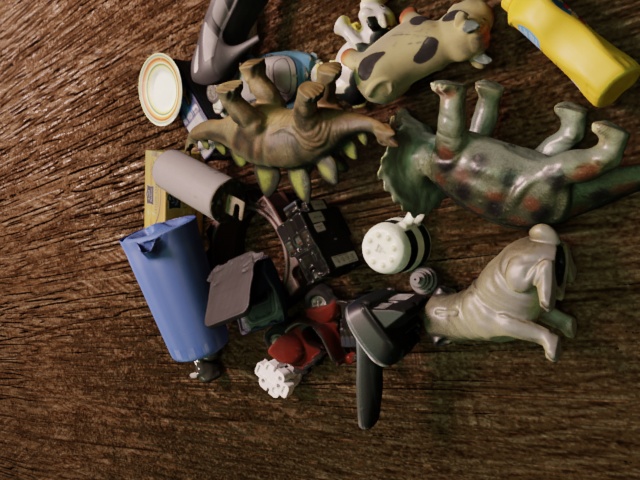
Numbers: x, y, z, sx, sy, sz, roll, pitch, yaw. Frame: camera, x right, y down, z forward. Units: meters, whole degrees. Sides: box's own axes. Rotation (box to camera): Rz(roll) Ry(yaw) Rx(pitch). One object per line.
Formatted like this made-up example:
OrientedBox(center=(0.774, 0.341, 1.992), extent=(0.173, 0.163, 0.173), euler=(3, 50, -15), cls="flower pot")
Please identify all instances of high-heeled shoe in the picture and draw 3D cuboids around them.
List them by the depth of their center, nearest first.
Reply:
OrientedBox(center=(-0.157, -0.372, 0.864), extent=(0.145, 0.086, 0.248), euler=(-17, 72, 32), cls="high-heeled shoe")

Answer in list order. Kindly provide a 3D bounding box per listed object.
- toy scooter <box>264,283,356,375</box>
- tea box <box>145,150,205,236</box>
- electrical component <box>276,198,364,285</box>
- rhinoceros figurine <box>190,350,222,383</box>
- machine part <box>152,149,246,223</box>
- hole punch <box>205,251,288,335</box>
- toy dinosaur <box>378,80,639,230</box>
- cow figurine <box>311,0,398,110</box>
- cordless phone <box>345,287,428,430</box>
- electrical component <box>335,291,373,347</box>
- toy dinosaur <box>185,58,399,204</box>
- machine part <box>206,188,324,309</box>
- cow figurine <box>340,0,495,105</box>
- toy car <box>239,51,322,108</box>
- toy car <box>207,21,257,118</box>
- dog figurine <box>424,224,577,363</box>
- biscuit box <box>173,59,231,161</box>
OrientedBox(center=(-0.008, 0.170, 0.904), extent=(0.135, 0.075, 0.184), euler=(51, 122, 9), cls="toy scooter")
OrientedBox(center=(-0.285, -0.090, 1.053), extent=(0.068, 0.098, 0.169), euler=(14, 107, 35), cls="tea box")
OrientedBox(center=(-0.002, -0.003, 0.846), extent=(0.058, 0.115, 0.134), euler=(-33, 77, 30), cls="electrical component")
OrientedBox(center=(-0.251, 0.194, 1.085), extent=(0.112, 0.073, 0.190), euler=(-33, 77, 34), cls="rhinoceros figurine")
OrientedBox(center=(-0.207, -0.094, 0.911), extent=(0.244, 0.079, 0.079), euler=(28, 113, 36), cls="machine part")
OrientedBox(center=(-0.116, 0.089, 0.868), extent=(0.142, 0.092, 0.116), euler=(-26, 51, 39), cls="hole punch")
OrientedBox(center=(0.234, -0.083, 0.666), extent=(0.405, 0.131, 0.192), euler=(27, 125, 26), cls="toy dinosaur")
OrientedBox(center=(0.066, -0.280, 0.783), extent=(0.098, 0.068, 0.167), euler=(43, 123, 17), cls="cow figurine")
OrientedBox(center=(0.095, 0.169, 0.779), extent=(0.089, 0.146, 0.184), euler=(6, 98, 27), cls="cordless phone")
OrientedBox(center=(0.070, 0.143, 0.842), extent=(0.048, 0.075, 0.119), euler=(-7, 95, 36), cls="electrical component")
OrientedBox(center=(-0.076, -0.157, 0.800), extent=(0.472, 0.105, 0.198), euler=(17, 138, 39), cls="toy dinosaur")
OrientedBox(center=(-0.101, 0.026, 0.942), extent=(0.201, 0.087, 0.201), euler=(-39, 72, 34), cls="machine part")
OrientedBox(center=(0.136, -0.247, 0.700), extent=(0.195, 0.085, 0.127), euler=(-30, 43, 8), cls="cow figurine")
OrientedBox(center=(-0.075, -0.251, 0.872), extent=(0.162, 0.103, 0.109), euler=(2, 99, 38), cls="toy car")
OrientedBox(center=(-0.151, -0.313, 0.934), extent=(0.056, 0.073, 0.201), euler=(14, 105, 34), cls="toy car")
OrientedBox(center=(0.216, 0.062, 0.692), extent=(0.191, 0.121, 0.172), euler=(3, 96, 38), cls="dog figurine")
OrientedBox(center=(-0.225, -0.244, 1.007), extent=(0.059, 0.063, 0.203), euler=(-41, 73, 34), cls="biscuit box")
